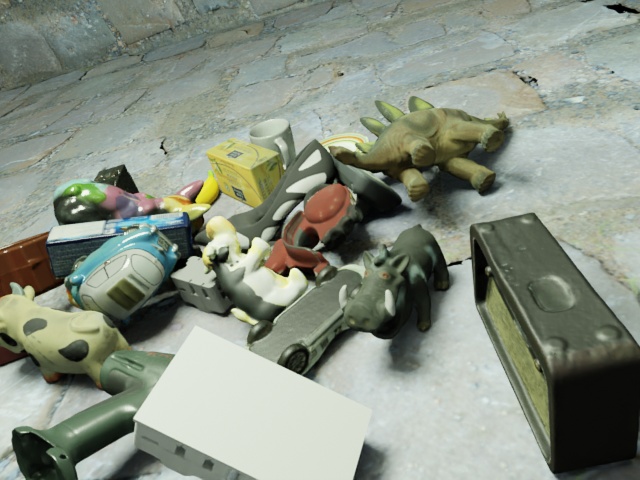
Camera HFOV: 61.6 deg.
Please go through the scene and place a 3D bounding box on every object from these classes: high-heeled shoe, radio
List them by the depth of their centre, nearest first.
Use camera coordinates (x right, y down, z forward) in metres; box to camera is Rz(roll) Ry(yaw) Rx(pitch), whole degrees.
[{"bbox_3d":[0.208,0.080,0.507,0.073,0.130,0.230,-14,33,4],"label":"radio"},{"bbox_3d":[-0.094,-0.070,0.856,0.249,0.145,0.086,-11,19,1],"label":"high-heeled shoe"}]

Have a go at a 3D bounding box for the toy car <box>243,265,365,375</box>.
[{"bbox_3d":[-0.008,0.099,0.655,0.202,0.056,0.074,-38,45,-27],"label":"toy car"}]

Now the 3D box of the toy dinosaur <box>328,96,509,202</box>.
[{"bbox_3d":[0.189,-0.162,0.848,0.471,0.105,0.199,-11,40,-36],"label":"toy dinosaur"}]

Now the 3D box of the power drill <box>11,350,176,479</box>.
[{"bbox_3d":[-0.185,0.183,0.555,0.232,0.085,0.207,8,27,34],"label":"power drill"}]

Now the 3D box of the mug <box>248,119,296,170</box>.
[{"bbox_3d":[-0.078,-0.166,1.033,0.081,0.107,0.110,-31,39,-18],"label":"mug"}]

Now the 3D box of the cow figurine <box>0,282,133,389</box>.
[{"bbox_3d":[-0.362,0.126,0.719,0.195,0.127,0.085,1,34,23],"label":"cow figurine"}]

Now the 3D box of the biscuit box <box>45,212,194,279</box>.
[{"bbox_3d":[-0.296,0.005,0.812,0.203,0.062,0.059,-7,29,-13],"label":"biscuit box"}]

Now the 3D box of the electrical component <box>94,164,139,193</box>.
[{"bbox_3d":[-0.390,-0.078,1.046,0.058,0.114,0.134,-14,35,3],"label":"electrical component"}]

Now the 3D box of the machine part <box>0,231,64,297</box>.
[{"bbox_3d":[-0.500,0.051,0.882,0.202,0.087,0.201,-16,12,17],"label":"machine part"}]

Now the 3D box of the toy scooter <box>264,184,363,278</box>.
[{"bbox_3d":[-0.002,-0.002,0.769,0.184,0.075,0.135,-46,35,-11],"label":"toy scooter"}]

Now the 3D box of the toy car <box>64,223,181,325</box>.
[{"bbox_3d":[-0.272,0.058,0.750,0.162,0.109,0.103,-36,32,3],"label":"toy car"}]

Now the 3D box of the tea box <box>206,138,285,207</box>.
[{"bbox_3d":[-0.134,-0.124,1.007,0.068,0.098,0.170,-35,34,-26],"label":"tea box"}]

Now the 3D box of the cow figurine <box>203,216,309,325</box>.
[{"bbox_3d":[-0.103,0.046,0.706,0.167,0.068,0.098,38,63,11],"label":"cow figurine"}]

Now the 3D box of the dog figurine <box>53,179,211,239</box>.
[{"bbox_3d":[-0.297,-0.050,0.893,0.219,0.191,0.109,-24,46,-4],"label":"dog figurine"}]

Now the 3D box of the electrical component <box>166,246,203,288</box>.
[{"bbox_3d":[-0.230,0.036,0.863,0.078,0.045,0.102,-15,32,7],"label":"electrical component"}]

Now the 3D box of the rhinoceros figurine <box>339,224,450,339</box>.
[{"bbox_3d":[0.092,0.050,0.629,0.073,0.111,0.190,8,33,32],"label":"rhinoceros figurine"}]

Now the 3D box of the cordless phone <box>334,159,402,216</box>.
[{"bbox_3d":[0.114,-0.109,0.889,0.184,0.088,0.147,-15,31,-18],"label":"cordless phone"}]
